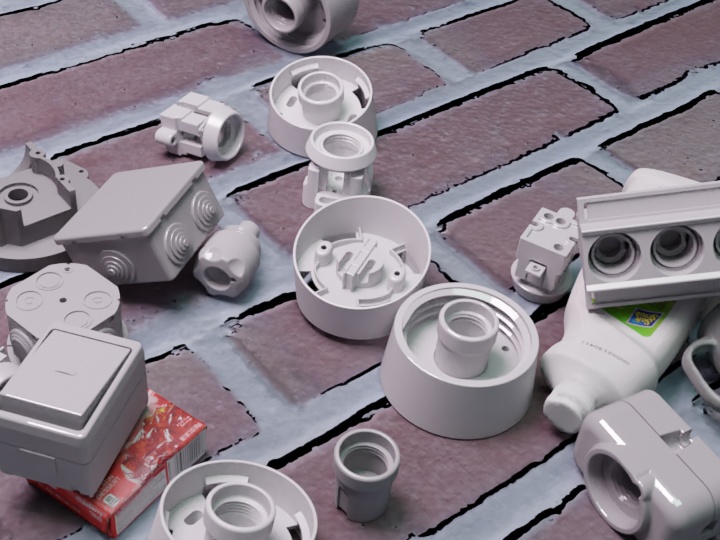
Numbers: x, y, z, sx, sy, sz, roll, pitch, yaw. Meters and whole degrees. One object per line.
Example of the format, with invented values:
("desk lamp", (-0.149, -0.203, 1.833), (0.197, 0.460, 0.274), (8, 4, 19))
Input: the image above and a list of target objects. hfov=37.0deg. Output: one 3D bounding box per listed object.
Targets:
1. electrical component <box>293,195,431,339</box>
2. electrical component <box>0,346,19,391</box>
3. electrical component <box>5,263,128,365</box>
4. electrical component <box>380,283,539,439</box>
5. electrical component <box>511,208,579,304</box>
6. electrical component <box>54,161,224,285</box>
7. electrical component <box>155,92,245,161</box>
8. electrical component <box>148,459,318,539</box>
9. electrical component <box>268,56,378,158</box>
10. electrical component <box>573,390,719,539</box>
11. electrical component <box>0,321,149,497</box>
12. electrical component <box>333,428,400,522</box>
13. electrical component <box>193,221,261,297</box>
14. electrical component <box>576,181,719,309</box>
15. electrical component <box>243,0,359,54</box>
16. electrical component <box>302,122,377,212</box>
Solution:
("electrical component", (0.000, 0.000, 0.784), (0.099, 0.064, 0.099), (3, 42, -3))
("electrical component", (-0.242, 0.076, 0.683), (0.055, 0.048, 0.066), (19, 42, 24))
("electrical component", (-0.198, 0.038, 0.726), (0.080, 0.051, 0.080), (4, 42, -3))
("electrical component", (0.070, 0.055, 0.736), (0.108, 0.060, 0.108), (4, 42, -3))
("electrical component", (0.142, -0.008, 0.818), (0.048, 0.055, 0.066), (24, 45, 18))
("electrical component", (-0.159, -0.032, 0.789), (0.100, 0.048, 0.099), (-4, 36, 30))
("electrical component", (-0.132, -0.120, 0.915), (0.055, 0.048, 0.066), (18, 42, 24))
("electrical component", (-0.074, 0.159, 0.617), (0.099, 0.064, 0.099), (11, 30, -6))
("electrical component", (-0.033, -0.141, 0.955), (0.099, 0.064, 0.099), (0, 55, 0))
("electrical component", (0.181, 0.128, 0.673), (0.059, 0.053, 0.095), (-17, 47, -24))
("electrical component", (-0.168, 0.073, 0.636), (0.062, 0.061, 0.096), (13, 42, 9))
("electrical component", (0.002, 0.126, 0.657), (0.040, 0.046, 0.040), (4, 42, -3))
("electrical component", (-0.094, -0.012, 0.801), (0.043, 0.043, 0.062), (16, 42, 10))
("electrical component", (0.212, -0.022, 0.735), (0.121, 0.078, 0.063), (-6, 18, 8))
("electrical component", (-0.062, -0.261, 1.038), (0.108, 0.108, 0.060), (23, 50, 17))
("electrical component", (-0.017, -0.084, 0.881), (0.058, 0.057, 0.078), (11, 42, 4))
